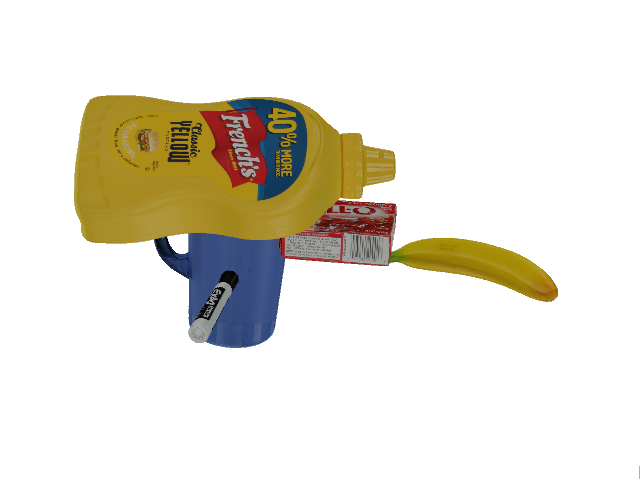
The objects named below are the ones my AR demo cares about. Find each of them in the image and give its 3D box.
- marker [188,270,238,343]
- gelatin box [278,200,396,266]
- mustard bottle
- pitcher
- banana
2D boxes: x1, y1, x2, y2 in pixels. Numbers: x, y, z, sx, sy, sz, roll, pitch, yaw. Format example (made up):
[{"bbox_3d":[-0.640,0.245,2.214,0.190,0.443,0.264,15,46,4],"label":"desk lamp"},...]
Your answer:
[{"bbox_3d":[-0.100,0.061,1.020,0.020,0.020,0.121,0,24,11],"label":"marker"},{"bbox_3d":[0.015,-0.009,0.865,0.089,0.030,0.073,4,22,6],"label":"gelatin box"},{"bbox_3d":[-0.050,-0.045,0.656,0.191,0.096,0.058,0,-37,-2],"label":"mustard bottle"},{"bbox_3d":[-0.110,0.002,1.283,0.149,0.243,0.144,20,26,29],"label":"pitcher"},{"bbox_3d":[0.162,0.029,1.116,0.198,0.037,0.069,10,38,31],"label":"banana"}]
